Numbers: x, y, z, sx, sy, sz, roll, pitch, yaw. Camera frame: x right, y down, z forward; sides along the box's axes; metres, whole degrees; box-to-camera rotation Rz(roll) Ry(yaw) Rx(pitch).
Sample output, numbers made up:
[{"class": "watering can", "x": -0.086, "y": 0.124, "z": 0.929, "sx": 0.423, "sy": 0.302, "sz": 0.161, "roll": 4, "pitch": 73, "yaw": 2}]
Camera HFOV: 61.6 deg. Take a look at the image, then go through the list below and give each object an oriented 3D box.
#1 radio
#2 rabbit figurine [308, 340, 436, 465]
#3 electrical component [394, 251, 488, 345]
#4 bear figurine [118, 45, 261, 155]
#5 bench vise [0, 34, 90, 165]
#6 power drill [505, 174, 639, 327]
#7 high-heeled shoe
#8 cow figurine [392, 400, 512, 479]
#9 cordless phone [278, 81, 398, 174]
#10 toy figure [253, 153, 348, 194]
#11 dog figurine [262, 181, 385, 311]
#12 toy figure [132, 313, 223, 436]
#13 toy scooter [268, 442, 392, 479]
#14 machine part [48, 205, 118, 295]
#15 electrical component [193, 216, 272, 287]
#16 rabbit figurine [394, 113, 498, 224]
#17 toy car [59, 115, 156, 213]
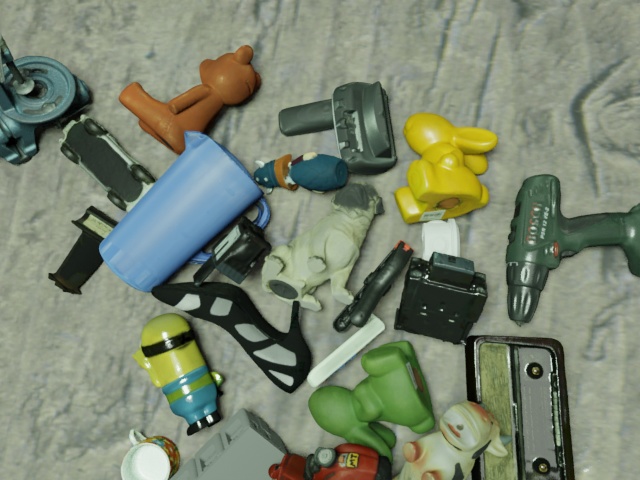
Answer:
[{"class": "radio", "x": 0.284, "y": 0.252, "z": 0.773, "sx": 0.131, "sy": 0.073, "sz": 0.229, "roll": -1, "pitch": 82, "yaw": 3}, {"class": "rabbit figurine", "x": 0.072, "y": 0.240, "z": 0.783, "sx": 0.170, "sy": 0.121, "sz": 0.159, "roll": -23, "pitch": 88, "yaw": 17}, {"class": "electrical component", "x": 0.176, "y": 0.081, "z": 0.780, "sx": 0.115, "sy": 0.058, "sz": 0.134, "roll": 11, "pitch": 124, "yaw": 4}, {"class": "bear figurine", "x": -0.194, "y": -0.235, "z": 0.852, "sx": 0.132, "sy": 0.120, "sz": 0.196, "roll": 37, "pitch": 83, "yaw": 11}, {"class": "bench vise", "x": -0.470, "y": -0.218, "z": 0.811, "sx": 0.224, "sy": 0.240, "sz": 0.129, "roll": -24, "pitch": 77, "yaw": -17}, {"class": "power drill", "x": 0.386, "y": 0.018, "z": 0.809, "sx": 0.207, "sy": 0.086, "sz": 0.232, "roll": 1, "pitch": 78, "yaw": 11}, {"class": "high-heeled shoe", "x": -0.133, "y": 0.145, "z": 0.805, "sx": 0.249, "sy": 0.086, "sz": 0.145, "roll": 8, "pitch": 96, "yaw": 0}, {"class": "cow figurine", "x": 0.170, "y": 0.291, "z": 0.713, "sx": 0.127, "sy": 0.194, "sz": 0.086, "roll": -5, "pitch": 38, "yaw": -34}, {"class": "cordless phone", "x": 0.024, "y": -0.170, "z": 0.861, "sx": 0.184, "sy": 0.088, "sz": 0.146, "roll": -9, "pitch": 82, "yaw": 13}, {"class": "toy figure", "x": -0.034, "y": -0.103, "z": 0.842, "sx": 0.155, "sy": 0.058, "sz": 0.064, "roll": 4, "pitch": 97, "yaw": 29}, {"class": "dog figurine", "x": 0.002, "y": 0.000, "z": 0.832, "sx": 0.173, "sy": 0.121, "sz": 0.190, "roll": -3, "pitch": 46, "yaw": 30}, {"class": "toy figure", "x": -0.202, "y": 0.194, "z": 0.799, "sx": 0.089, "sy": 0.082, "sz": 0.180, "roll": -36, "pitch": 76, "yaw": 27}, {"class": "toy scooter", "x": 0.006, "y": 0.320, "z": 0.726, "sx": 0.135, "sy": 0.183, "sz": 0.075, "roll": 25, "pitch": 45, "yaw": -6}, {"class": "machine part", "x": -0.376, "y": 0.018, "z": 0.861, "sx": 0.084, "sy": 0.039, "sz": 0.139, "roll": 29, "pitch": 82, "yaw": -1}, {"class": "electrical component", "x": -0.130, "y": 0.028, "z": 0.786, "sx": 0.047, "sy": 0.075, "sz": 0.119, "roll": 38, "pitch": 95, "yaw": -27}, {"class": "rabbit figurine", "x": 0.187, "y": -0.127, "z": 0.822, "sx": 0.162, "sy": 0.121, "sz": 0.173, "roll": -11, "pitch": 62, "yaw": -2}, {"class": "toy car", "x": -0.341, "y": -0.120, "z": 0.872, "sx": 0.202, "sy": 0.056, "sz": 0.073, "roll": 43, "pitch": 92, "yaw": 9}]
